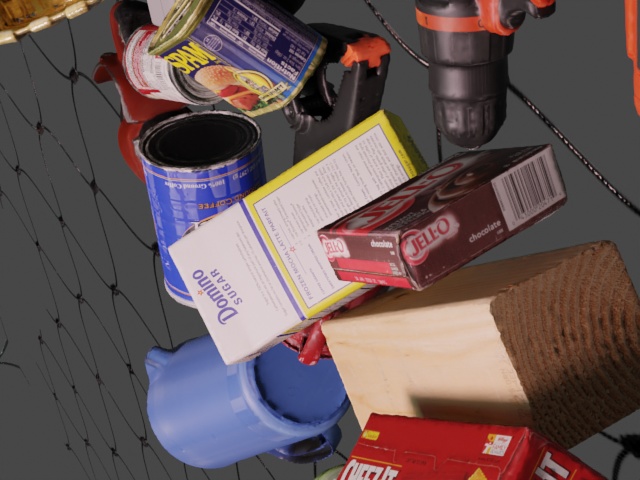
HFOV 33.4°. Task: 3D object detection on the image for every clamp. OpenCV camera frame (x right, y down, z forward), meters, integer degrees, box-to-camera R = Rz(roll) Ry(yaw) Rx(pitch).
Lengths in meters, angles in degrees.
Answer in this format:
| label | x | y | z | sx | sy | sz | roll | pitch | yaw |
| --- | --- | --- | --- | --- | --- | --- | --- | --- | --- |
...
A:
| label | x | y | z | sx | sy | sz | roll | pitch | yaw |
| --- | --- | --- | --- | --- | --- | --- | --- | --- | --- |
| clamp | -0.013 | -0.103 | 0.765 | 0.164 | 0.036 | 0.210 | 62 | 153 | 11 |

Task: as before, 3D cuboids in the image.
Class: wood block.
| label | x | y | z | sx | sy | sz | roll | pitch | yaw |
| --- | --- | --- | --- | --- | --- | --- | --- | --- | --- |
| wood block | 0.094 | 0.067 | 0.639 | 0.206 | 0.090 | 0.090 | -17 | 96 | 65 |

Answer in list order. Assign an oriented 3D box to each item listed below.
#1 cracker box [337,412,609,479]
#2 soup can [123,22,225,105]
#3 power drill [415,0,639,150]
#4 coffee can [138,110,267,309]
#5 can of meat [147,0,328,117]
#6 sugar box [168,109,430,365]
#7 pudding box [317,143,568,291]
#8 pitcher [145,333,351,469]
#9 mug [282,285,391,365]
| label | x | y | z | sx | sy | sz | roll | pitch | yaw |
| --- | --- | --- | --- | --- | --- | --- | --- | --- | --- |
| cracker box | 0.129 | 0.177 | 0.569 | 0.213 | 0.072 | 0.164 | 35 | 161 | -16 |
| soup can | -0.116 | -0.149 | 0.894 | 0.102 | 0.068 | 0.068 | 19 | 128 | 58 |
| power drill | 0.109 | -0.108 | 0.496 | 0.188 | 0.057 | 0.184 | 33 | 139 | 50 |
| coffee can | -0.093 | -0.026 | 0.913 | 0.103 | 0.102 | 0.140 | 38 | 143 | 46 |
| can of meat | -0.054 | -0.126 | 0.685 | 0.083 | 0.057 | 0.102 | 32 | 168 | -20 |
| sugar box | -0.005 | 0.001 | 0.700 | 0.093 | 0.176 | 0.048 | 63 | -161 | 11 |
| pudding box | 0.067 | -0.014 | 0.595 | 0.090 | 0.113 | 0.039 | 5 | 119 | 63 |
| pitcher | -0.055 | 0.141 | 0.975 | 0.243 | 0.149 | 0.145 | -30 | 69 | 62 |
| mug | 0.006 | 0.035 | 0.769 | 0.093 | 0.117 | 0.082 | 20 | 140 | -1 |
